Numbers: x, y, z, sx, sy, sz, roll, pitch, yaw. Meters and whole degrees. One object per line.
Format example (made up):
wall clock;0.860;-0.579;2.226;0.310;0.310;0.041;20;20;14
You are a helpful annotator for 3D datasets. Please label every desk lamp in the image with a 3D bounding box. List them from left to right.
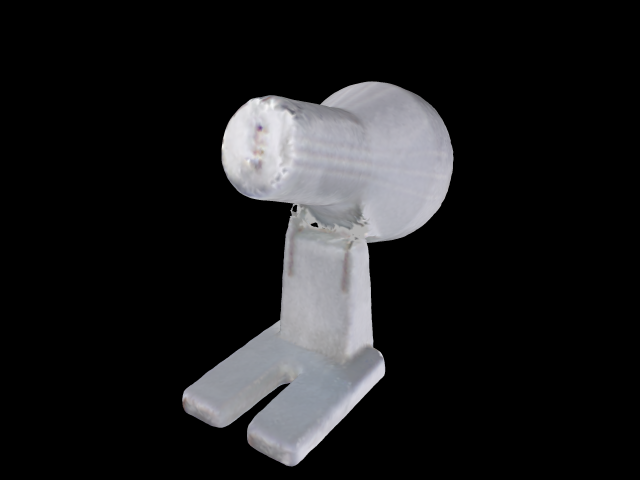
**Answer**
desk lamp;0.004;0.001;0.400;0.117;0.214;0.204;13;26;29
